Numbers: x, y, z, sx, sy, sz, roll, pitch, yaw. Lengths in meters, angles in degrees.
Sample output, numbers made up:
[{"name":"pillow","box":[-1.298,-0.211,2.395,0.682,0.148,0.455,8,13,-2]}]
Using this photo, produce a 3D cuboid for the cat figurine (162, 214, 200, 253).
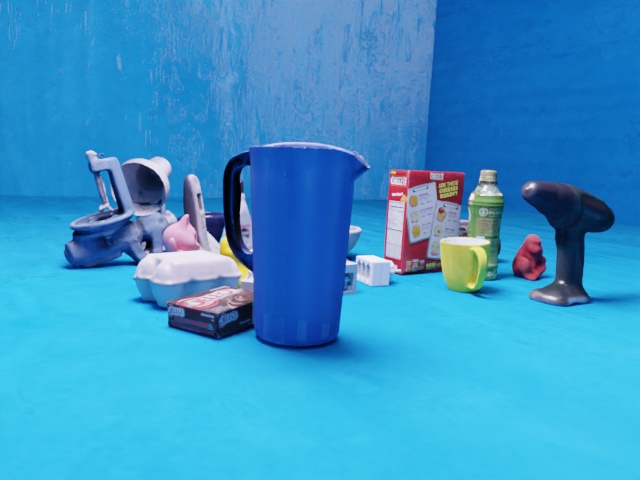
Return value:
[{"name":"cat figurine","box":[-0.248,0.014,1.001,0.067,0.118,0.128,3,8,-2]}]

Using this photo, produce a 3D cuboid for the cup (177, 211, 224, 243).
[{"name":"cup","box":[-0.268,-0.014,1.288,0.091,0.095,0.118,10,11,43]}]

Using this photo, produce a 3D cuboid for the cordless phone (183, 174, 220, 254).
[{"name":"cordless phone","box":[-0.235,-0.036,1.121,0.094,0.185,0.147,2,8,-3]}]

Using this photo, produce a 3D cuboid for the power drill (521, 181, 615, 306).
[{"name":"power drill","box":[0.423,0.004,0.995,0.230,0.208,0.075,-2,9,-34]}]

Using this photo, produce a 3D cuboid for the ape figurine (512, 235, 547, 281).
[{"name":"ape figurine","box":[0.445,0.034,1.211,0.078,0.092,0.076,1,8,-15]}]

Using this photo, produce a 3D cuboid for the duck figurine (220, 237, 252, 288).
[{"name":"duck figurine","box":[-0.157,0.036,0.996,0.104,0.086,0.077,4,8,9]}]

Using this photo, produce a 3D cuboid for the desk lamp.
[{"name":"desk lamp","box":[-0.386,-0.082,1.303,0.118,0.213,0.203,3,8,1]}]

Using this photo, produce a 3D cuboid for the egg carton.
[{"name":"egg carton","box":[-0.202,0.057,0.880,0.107,0.069,0.151,11,11,44]}]

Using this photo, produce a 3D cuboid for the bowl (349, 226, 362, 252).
[{"name":"bowl","box":[0.012,0.005,1.329,0.167,0.075,0.167,3,8,0]}]

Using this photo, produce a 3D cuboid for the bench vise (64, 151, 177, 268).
[{"name":"bench vise","box":[-0.390,-0.061,1.117,0.121,0.220,0.208,9,10,36]}]

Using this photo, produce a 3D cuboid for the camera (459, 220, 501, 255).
[{"name":"camera","box":[0.365,0.004,1.370,0.137,0.101,0.143,2,8,-8]}]

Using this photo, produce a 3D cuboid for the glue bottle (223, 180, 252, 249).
[{"name":"glue bottle","box":[-0.175,-0.042,1.238,0.037,0.173,0.078,8,9,33]}]
